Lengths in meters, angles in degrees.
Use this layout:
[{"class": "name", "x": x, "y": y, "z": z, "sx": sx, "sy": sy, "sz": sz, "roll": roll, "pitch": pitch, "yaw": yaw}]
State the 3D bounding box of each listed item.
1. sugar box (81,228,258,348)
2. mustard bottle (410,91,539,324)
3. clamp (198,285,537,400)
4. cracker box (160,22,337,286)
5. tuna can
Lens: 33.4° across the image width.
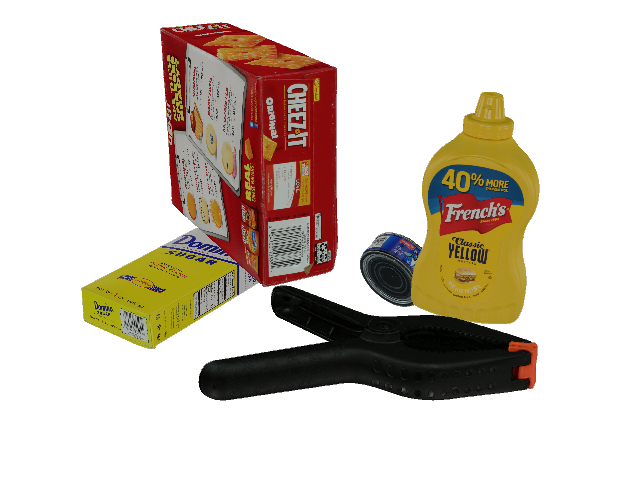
[{"class": "sugar box", "x": -0.147, "y": 0.044, "z": 1.089, "sx": 0.093, "sy": 0.048, "sz": 0.175, "roll": 19, "pitch": 34, "yaw": 29}, {"class": "mustard bottle", "x": 0.132, "y": -0.029, "z": 0.894, "sx": 0.096, "sy": 0.192, "sz": 0.058, "roll": 11, "pitch": 21, "yaw": 17}, {"class": "clamp", "x": 0.038, "y": 0.070, "z": 0.720, "sx": 0.210, "sy": 0.036, "sz": 0.164, "roll": 2, "pitch": 18, "yaw": 8}, {"class": "cracker box", "x": -0.061, "y": -0.079, "z": 0.869, "sx": 0.072, "sy": 0.164, "sz": 0.214, "roll": -10, "pitch": 24, "yaw": -24}, {"class": "tuna can", "x": 0.088, "y": 0.034, "z": 1.225, "sx": 0.086, "sy": 0.086, "sz": 0.033, "roll": 0, "pitch": 37, "yaw": 47}]
